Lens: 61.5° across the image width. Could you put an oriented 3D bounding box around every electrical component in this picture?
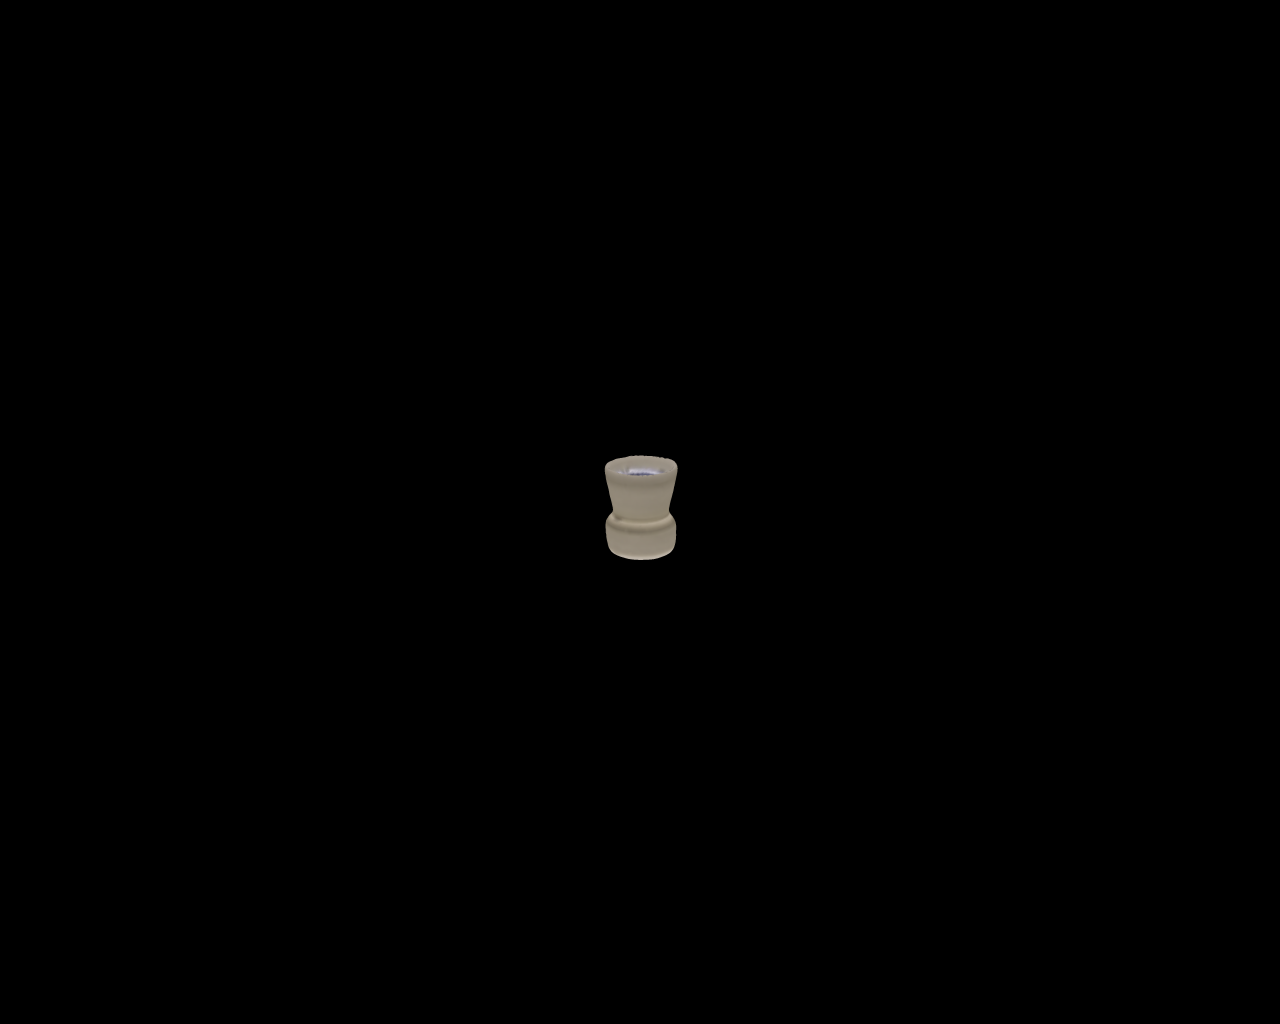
[{"bbox_3d":[0.001,-0.003,0.650,0.045,0.055,0.045,0,19,0],"label":"electrical component"}]
